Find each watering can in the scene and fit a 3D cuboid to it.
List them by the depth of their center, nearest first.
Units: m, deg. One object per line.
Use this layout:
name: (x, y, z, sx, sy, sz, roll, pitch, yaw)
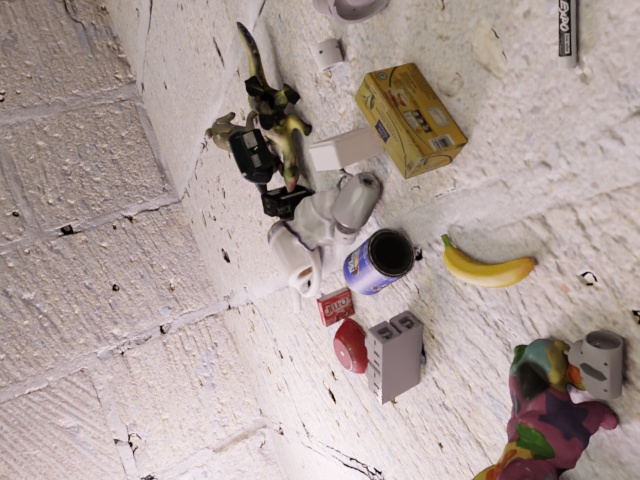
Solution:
watering can: (-0.076, 0.071, 1.472, 0.227, 0.105, 0.340, 62, 154, 21)

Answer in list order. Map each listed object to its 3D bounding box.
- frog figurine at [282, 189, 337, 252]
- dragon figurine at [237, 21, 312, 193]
frog figurine: (0.004, -0.063, 1.242, 0.157, 0.122, 0.140, -52, 43, 20)
dragon figurine: (-0.132, -0.320, 1.310, 0.240, 0.123, 0.412, 137, 112, -73)
